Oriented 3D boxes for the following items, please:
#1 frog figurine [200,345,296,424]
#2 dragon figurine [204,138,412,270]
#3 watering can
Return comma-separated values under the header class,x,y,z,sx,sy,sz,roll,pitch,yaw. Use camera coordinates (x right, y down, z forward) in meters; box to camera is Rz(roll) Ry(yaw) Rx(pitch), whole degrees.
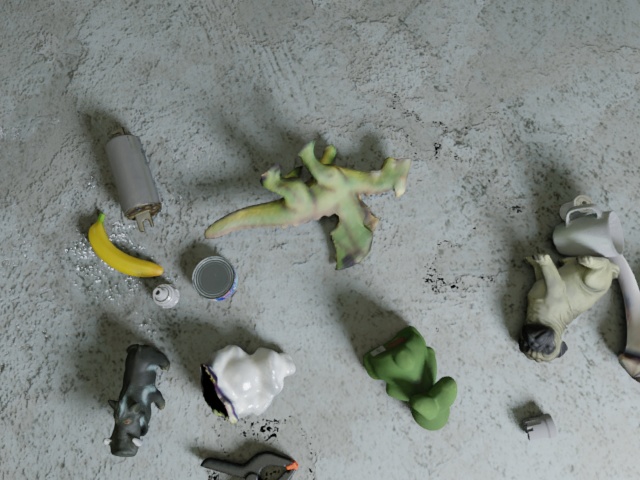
class,x,y,z,sx,sy,sz,roll,pitch,yaw
frog figurine,-0.132,0.248,0.944,0.161,0.120,0.139,-24,60,-40
dragon figurine,0.003,-0.051,1.012,0.412,0.121,0.244,-39,83,-6
watering can,0.606,0.152,0.907,0.351,0.102,0.226,35,80,26
